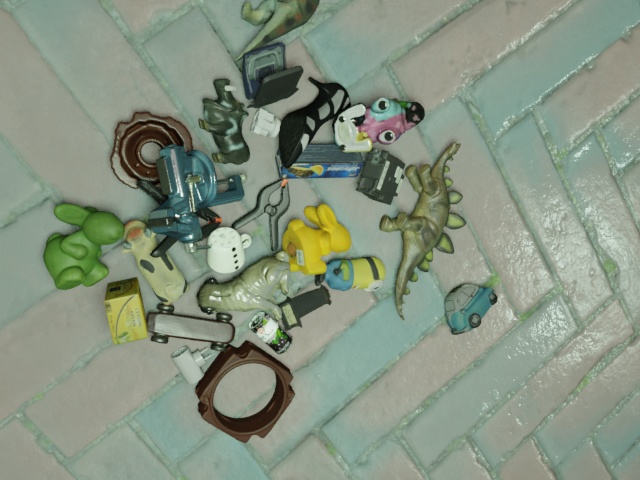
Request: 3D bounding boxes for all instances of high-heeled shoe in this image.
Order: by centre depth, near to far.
[{"bbox_3d":[-0.007,-0.259,1.244,0.145,0.086,0.248,26,79,-45],"label":"high-heeled shoe"}]

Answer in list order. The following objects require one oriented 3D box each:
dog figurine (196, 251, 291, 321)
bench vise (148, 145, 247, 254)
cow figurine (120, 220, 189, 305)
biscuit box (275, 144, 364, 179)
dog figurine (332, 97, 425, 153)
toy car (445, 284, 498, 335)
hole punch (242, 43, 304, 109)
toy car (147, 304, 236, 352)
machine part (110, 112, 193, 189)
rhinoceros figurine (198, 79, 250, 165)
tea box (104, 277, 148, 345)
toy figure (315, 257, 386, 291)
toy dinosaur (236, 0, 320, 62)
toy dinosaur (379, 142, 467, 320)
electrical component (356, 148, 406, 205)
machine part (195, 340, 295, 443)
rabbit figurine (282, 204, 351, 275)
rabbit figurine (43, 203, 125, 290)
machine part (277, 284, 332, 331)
[{"bbox_3d":[-0.174,0.094,1.226,0.190,0.121,0.172,12,89,-18],"label":"dog figurine"},{"bbox_3d":[-0.239,-0.091,1.116,0.240,0.129,0.223,-18,89,-49],"label":"bench vise"},{"bbox_3d":[-0.357,0.046,1.145,0.085,0.127,0.195,-33,93,-16],"label":"cow figurine"},{"bbox_3d":[0.000,-0.185,1.269,0.203,0.059,0.063,-3,62,-19],"label":"biscuit box"},{"bbox_3d":[0.145,-0.280,1.279,0.192,0.219,0.108,-11,102,26],"label":"dog figurine"},{"bbox_3d":[0.396,0.173,1.452,0.103,0.109,0.161,45,72,-2],"label":"toy car"},{"bbox_3d":[-0.112,-0.362,1.188,0.142,0.115,0.092,-30,79,-28],"label":"hole punch"},{"bbox_3d":[-0.294,0.202,1.231,0.202,0.053,0.089,11,77,-20],"label":"toy car"},{"bbox_3d":[-0.361,-0.186,1.152,0.179,0.056,0.179,-3,98,-21],"label":"machine part"},{"bbox_3d":[-0.207,-0.258,1.188,0.112,0.073,0.190,-16,103,-16],"label":"rhinoceros figurine"},{"bbox_3d":[-0.404,0.144,1.122,0.068,0.170,0.098,-11,103,-17],"label":"tea box"},{"bbox_3d":[0.078,0.083,1.335,0.180,0.082,0.089,5,97,-18],"label":"toy figure"},{"bbox_3d":[-0.053,-0.563,1.184,0.192,0.131,0.404,14,99,-20],"label":"toy dinosaur"},{"bbox_3d":[0.263,-0.027,1.375,0.198,0.105,0.471,24,94,-25],"label":"toy dinosaur"},{"bbox_3d":[0.154,-0.151,1.315,0.134,0.058,0.115,21,91,-57],"label":"electrical component"},{"bbox_3d":[-0.176,0.360,1.279,0.201,0.087,0.201,39,82,-20],"label":"machine part"},{"bbox_3d":[-0.003,-0.004,1.292,0.173,0.122,0.162,-10,91,-32],"label":"rabbit figurine"},{"bbox_3d":[-0.470,-0.002,1.099,0.170,0.121,0.159,-38,72,14],"label":"rabbit figurine"},{"bbox_3d":[-0.037,0.163,1.328,0.139,0.039,0.084,-28,98,-12],"label":"machine part"}]
